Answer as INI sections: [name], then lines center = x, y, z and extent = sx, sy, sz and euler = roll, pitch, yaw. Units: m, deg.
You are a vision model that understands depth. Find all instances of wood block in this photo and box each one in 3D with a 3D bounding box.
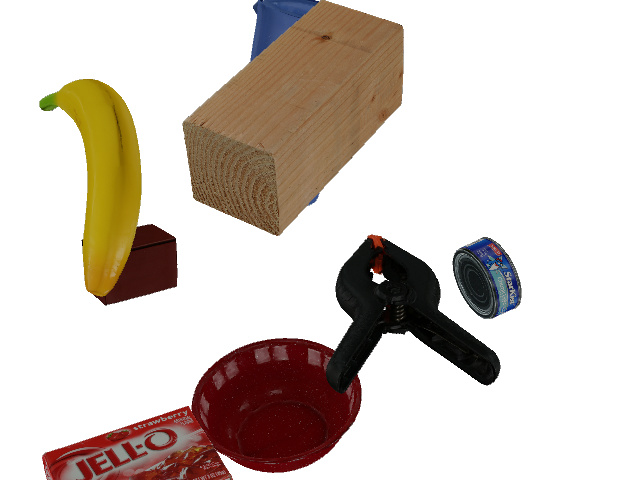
[wood block]
center = -0.017, -0.111, 0.918
extent = 0.091, 0.090, 0.205
euler = 23, 50, 24

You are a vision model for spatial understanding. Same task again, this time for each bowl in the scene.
[bowl]
center = -0.039, 0.167, 1.017
extent = 0.162, 0.055, 0.162
euler = -5, 37, 3

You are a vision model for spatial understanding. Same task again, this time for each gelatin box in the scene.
[gelatin box]
center = -0.100, 0.132, 0.585
extent = 0.089, 0.030, 0.073
euler = -15, 28, -20

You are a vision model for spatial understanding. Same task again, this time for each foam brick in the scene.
[foam brick]
center = -0.183, 0.022, 1.029
extent = 0.078, 0.051, 0.053
euler = -14, 25, -30

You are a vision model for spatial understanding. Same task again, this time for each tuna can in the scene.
[tuna can]
center = 0.180, 0.042, 1.166
extent = 0.033, 0.086, 0.086
euler = -23, 7, -18

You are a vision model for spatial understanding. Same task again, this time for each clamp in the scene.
[clamp]
center = 0.065, 0.053, 0.786
extent = 0.120, 0.039, 0.171
euler = 7, 35, -4

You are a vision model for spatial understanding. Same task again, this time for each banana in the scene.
[banana]
center = -0.153, -0.053, 0.742
extent = 0.037, 0.198, 0.070
euler = 16, -52, -38

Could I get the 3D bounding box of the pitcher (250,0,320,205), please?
[pitcher]
center = -0.023, -0.163, 1.286
extent = 0.144, 0.243, 0.149
euler = 6, 23, -15
